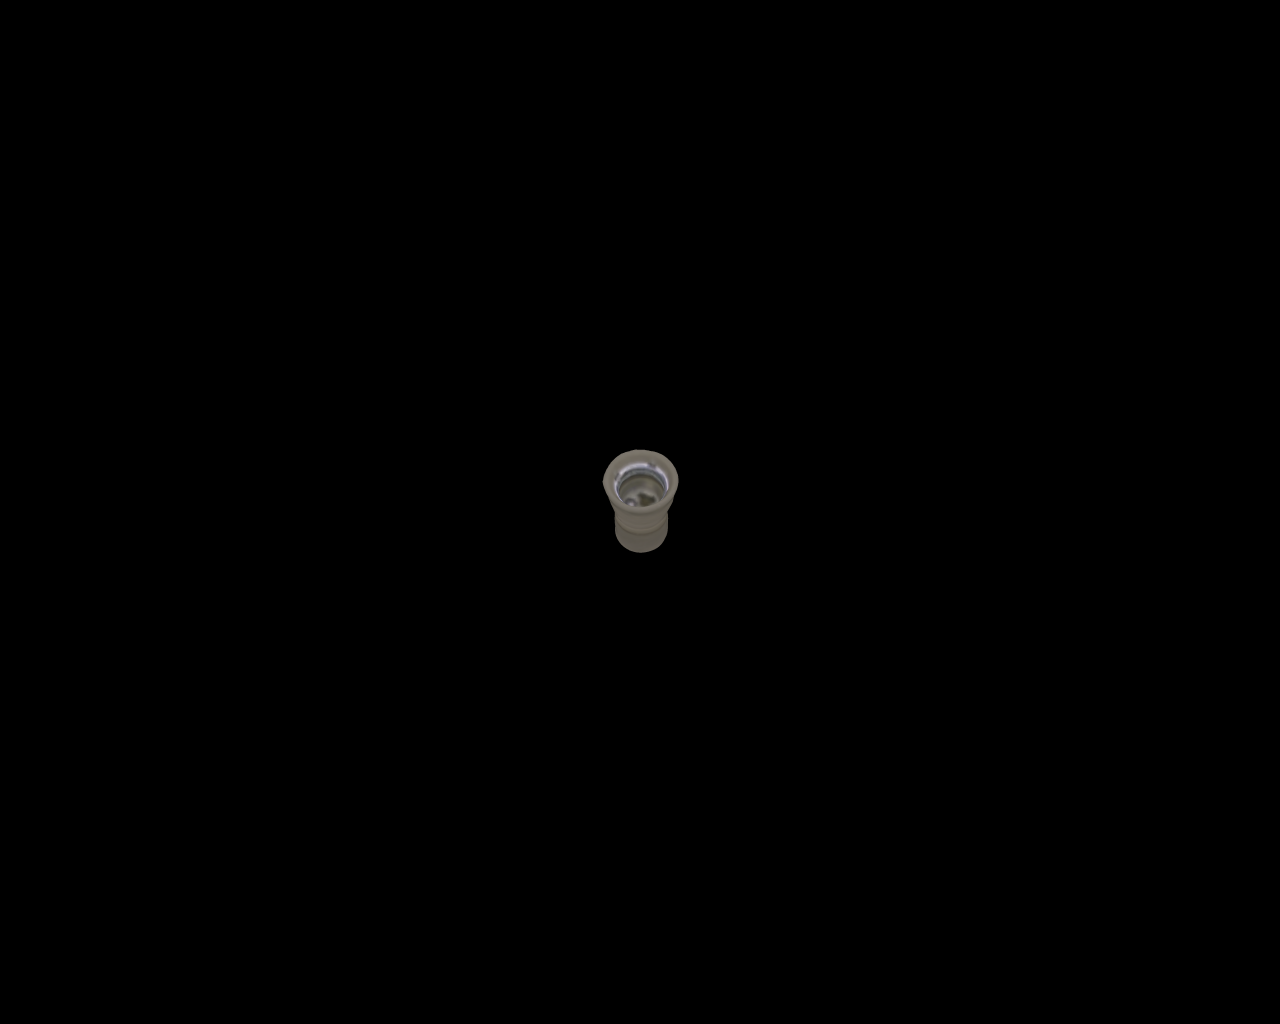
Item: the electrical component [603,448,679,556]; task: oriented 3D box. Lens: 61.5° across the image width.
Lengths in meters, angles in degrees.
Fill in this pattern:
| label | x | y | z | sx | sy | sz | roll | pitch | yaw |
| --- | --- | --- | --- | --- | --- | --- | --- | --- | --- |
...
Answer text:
| label | x | y | z | sx | sy | sz | roll | pitch | yaw |
| --- | --- | --- | --- | --- | --- | --- | --- | --- | --- |
| electrical component | 0.001 | -0.003 | 0.650 | 0.044 | 0.044 | 0.065 | 0 | -32 | 0 |
